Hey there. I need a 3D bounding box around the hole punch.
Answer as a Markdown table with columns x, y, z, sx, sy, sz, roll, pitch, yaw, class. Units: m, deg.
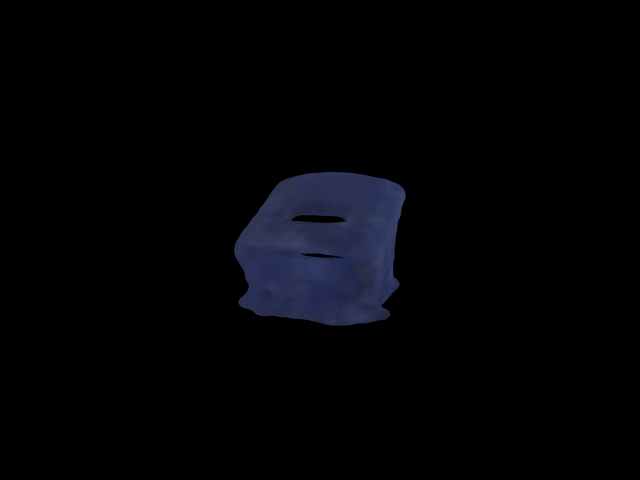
| x | y | z | sx | sy | sz | roll | pitch | yaw | class |
| --- | --- | --- | --- | --- | --- | --- | --- | --- | --- |
| 0.004 | 0.001 | 0.400 | 0.108 | 0.091 | 0.101 | 4 | 12 | 19 | hole punch |
